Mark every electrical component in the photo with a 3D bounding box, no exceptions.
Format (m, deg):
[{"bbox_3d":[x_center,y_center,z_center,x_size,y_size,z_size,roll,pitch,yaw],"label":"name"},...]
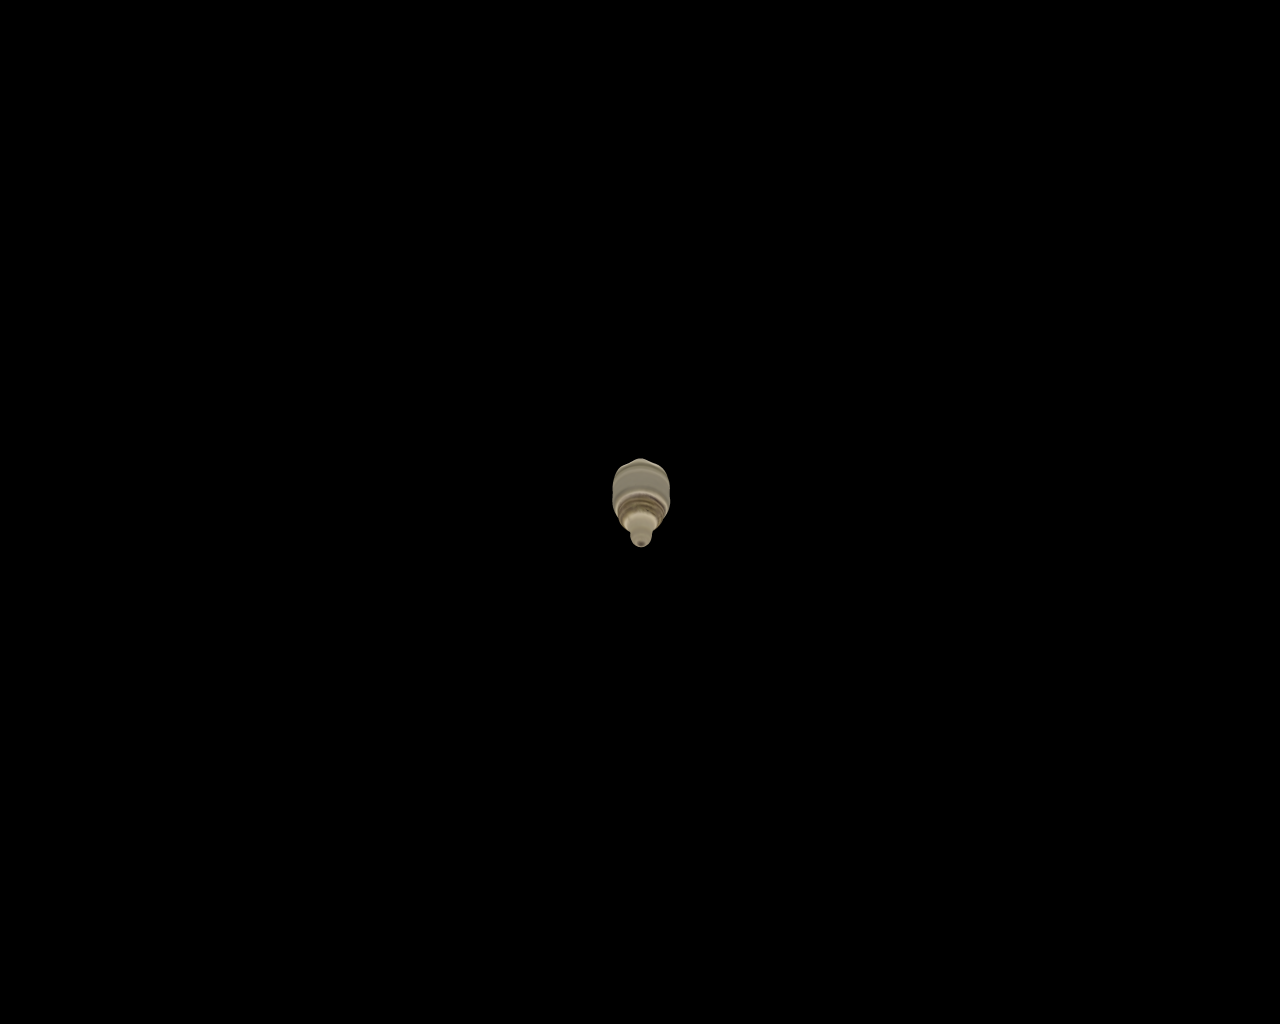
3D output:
[{"bbox_3d":[0.001,-0.003,0.650,0.035,0.061,0.035,0,-45,0],"label":"electrical component"}]
